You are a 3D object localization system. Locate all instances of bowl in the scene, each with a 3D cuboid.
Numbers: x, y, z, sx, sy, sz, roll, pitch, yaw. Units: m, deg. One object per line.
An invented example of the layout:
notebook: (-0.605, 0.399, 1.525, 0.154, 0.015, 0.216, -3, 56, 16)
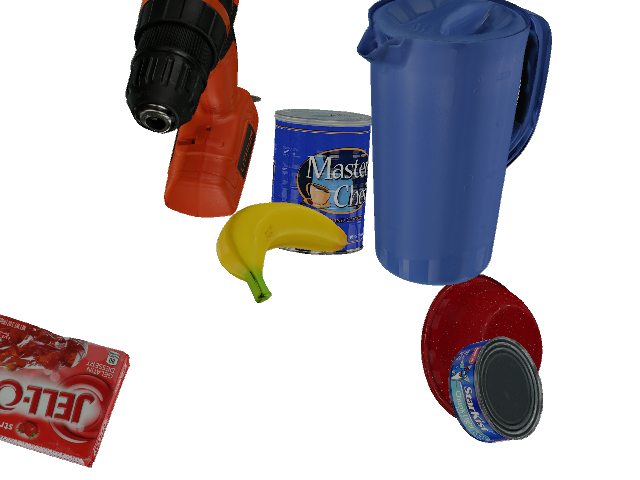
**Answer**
bowl: (0.185, 0.115, 1.135, 0.161, 0.162, 0.055, 0, -4, -36)

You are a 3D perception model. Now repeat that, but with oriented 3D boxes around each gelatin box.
gelatin box: (-0.175, 0.096, 0.679, 0.089, 0.073, 0.030, 17, -22, -1)

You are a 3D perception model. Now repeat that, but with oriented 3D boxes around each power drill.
power drill: (-0.077, -0.098, 0.677, 0.057, 0.184, 0.188, 9, -35, 3)

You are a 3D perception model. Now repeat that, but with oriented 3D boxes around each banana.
banana: (-0.035, 0.000, 0.839, 0.037, 0.069, 0.197, -35, -1, 24)

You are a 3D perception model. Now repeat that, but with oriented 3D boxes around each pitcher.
pitcher: (0.114, -0.089, 0.935, 0.149, 0.243, 0.144, 8, 32, 13)

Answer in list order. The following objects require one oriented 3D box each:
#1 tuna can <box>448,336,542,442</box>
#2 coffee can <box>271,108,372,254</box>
tuna can: (0.146, 0.125, 0.892, 0.085, 0.086, 0.034, 0, -14, -43)
coffee can: (-0.001, -0.064, 1.132, 0.103, 0.140, 0.103, 3, 12, -1)
